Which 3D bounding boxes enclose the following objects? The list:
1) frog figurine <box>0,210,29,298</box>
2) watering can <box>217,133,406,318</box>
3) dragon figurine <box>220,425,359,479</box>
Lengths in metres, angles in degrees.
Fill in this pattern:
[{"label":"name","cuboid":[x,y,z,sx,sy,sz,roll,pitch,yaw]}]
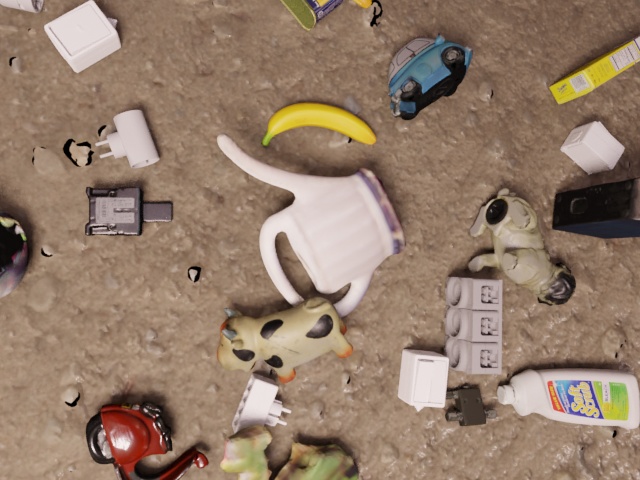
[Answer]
[{"label":"frog figurine","cuboid":[-0.483,0.025,0.692,0.158,0.136,0.124,-19,11,21]},{"label":"watering can","cuboid":[0.002,-0.040,0.787,0.226,0.342,0.105,-29,21,-13]},{"label":"dragon figurine","cuboid":[-0.025,0.425,0.760,0.245,0.405,0.122,-48,24,-18]}]
